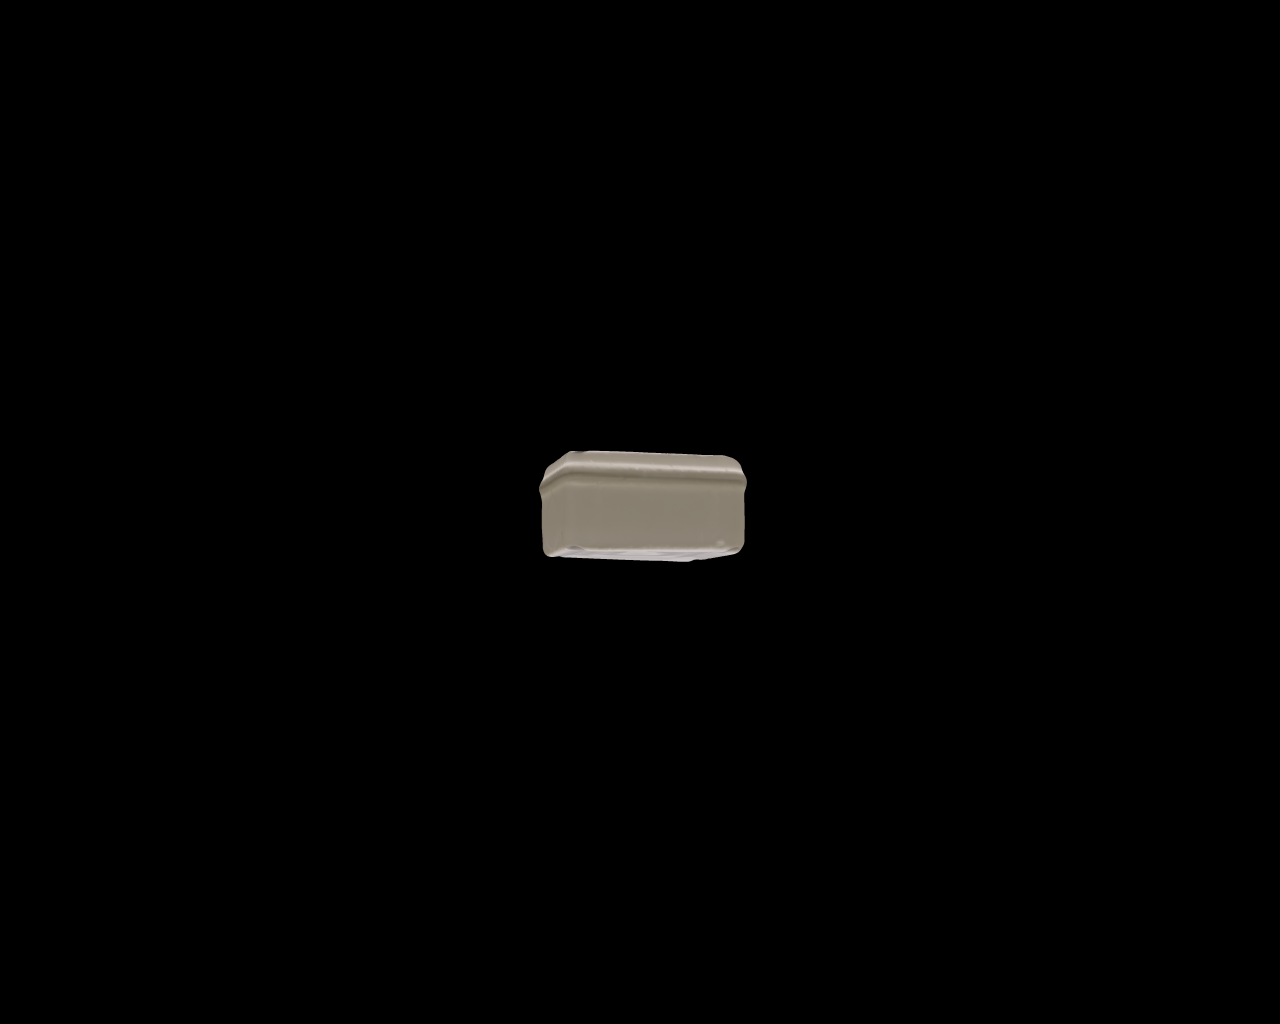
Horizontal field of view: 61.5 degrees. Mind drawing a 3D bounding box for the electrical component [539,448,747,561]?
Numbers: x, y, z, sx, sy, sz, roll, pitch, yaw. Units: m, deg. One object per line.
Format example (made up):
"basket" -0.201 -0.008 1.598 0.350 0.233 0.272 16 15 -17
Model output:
"electrical component" 0.001 -0.003 0.650 0.113 0.057 0.078 2 -7 -18
